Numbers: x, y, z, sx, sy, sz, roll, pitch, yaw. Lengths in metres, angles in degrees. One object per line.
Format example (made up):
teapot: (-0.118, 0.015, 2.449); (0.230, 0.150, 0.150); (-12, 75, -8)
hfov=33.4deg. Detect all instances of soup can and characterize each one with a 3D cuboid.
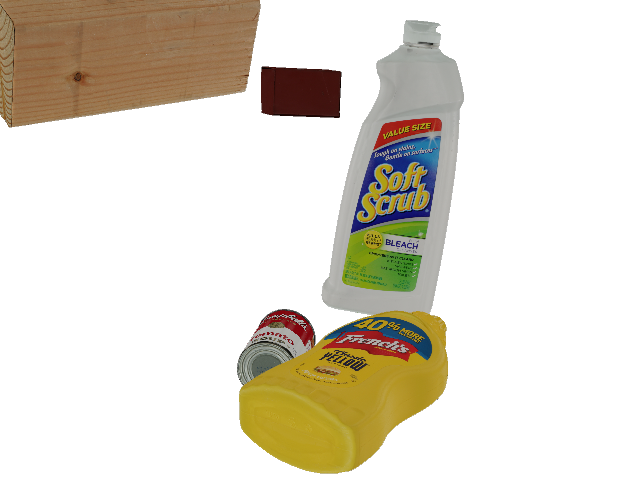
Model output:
soup can: (-0.048, 0.124, 1.168); (0.068, 0.068, 0.102); (0, 16, 11)

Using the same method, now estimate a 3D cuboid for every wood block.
wood block: (-0.162, -0.164, 0.853); (0.205, 0.091, 0.090); (-14, 45, -32)

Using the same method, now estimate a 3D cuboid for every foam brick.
foam brick: (-0.022, -0.161, 1.161); (0.078, 0.051, 0.053); (0, 11, -18)

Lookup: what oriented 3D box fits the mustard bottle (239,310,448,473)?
mustard bottle: (0.036, 0.095, 0.758); (0.096, 0.058, 0.191); (12, 24, 34)

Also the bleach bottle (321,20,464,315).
bleach bottle: (0.064, -0.062, 0.918); (0.102, 0.251, 0.068); (8, 16, 8)
